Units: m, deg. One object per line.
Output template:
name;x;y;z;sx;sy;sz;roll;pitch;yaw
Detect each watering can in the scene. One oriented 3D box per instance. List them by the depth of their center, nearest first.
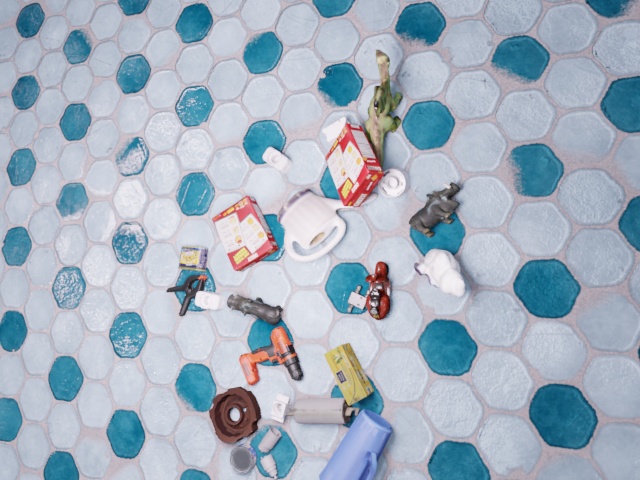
watering can;0.005;-0.086;1.700;0.349;0.102;0.227;-44;69;-6

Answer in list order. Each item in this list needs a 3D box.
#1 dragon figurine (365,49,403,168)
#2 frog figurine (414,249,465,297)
dragon figurine;0.182;-0.393;1.612;0.122;0.241;0.414;3;81;15
frog figurine;0.372;0.094;1.500;0.124;0.160;0.136;-35;107;-18
